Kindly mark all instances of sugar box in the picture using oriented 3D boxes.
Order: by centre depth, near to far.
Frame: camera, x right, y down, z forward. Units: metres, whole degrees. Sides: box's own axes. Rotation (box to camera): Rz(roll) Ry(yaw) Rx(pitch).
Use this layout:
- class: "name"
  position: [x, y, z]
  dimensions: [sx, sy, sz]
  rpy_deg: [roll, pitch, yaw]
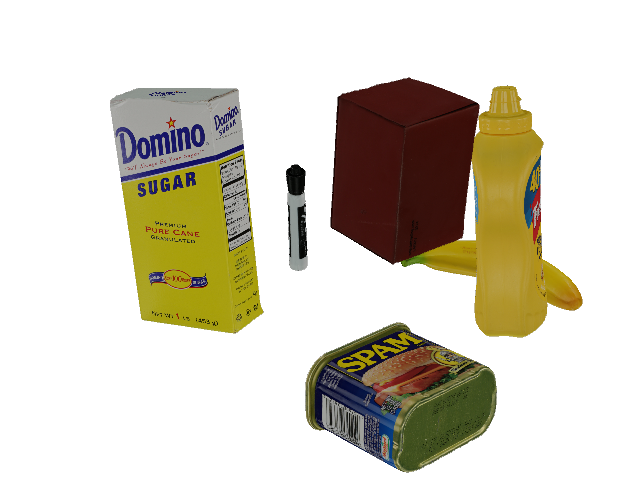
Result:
- class: "sugar box"
  position: [-0.099, -0.023, 0.792]
  dimensions: [0.093, 0.176, 0.048]
  rpy_deg: [4, 23, 29]

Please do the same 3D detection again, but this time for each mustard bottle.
- class: "mustard bottle"
  position: [0.149, -0.027, 0.848]
  dimensions: [0.058, 0.191, 0.096]
  rpy_deg: [1, 18, 19]

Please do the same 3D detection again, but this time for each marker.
- class: "marker"
  position: [-0.023, -0.022, 1.048]
  dimensions: [0.020, 0.121, 0.020]
  rpy_deg: [0, 38, 0]

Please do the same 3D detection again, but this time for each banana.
- class: "banana"
  position: [0.182, 0.032, 1.085]
  dimensions: [0.198, 0.037, 0.069]
  rpy_deg: [12, 39, 34]

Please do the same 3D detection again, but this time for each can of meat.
- class: "can of meat"
  position: [0.055, 0.103, 0.709]
  dimensions: [0.101, 0.057, 0.084]
  rpy_deg: [-19, 28, -39]

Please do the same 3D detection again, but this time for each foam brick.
- class: "foam brick"
  position: [0.042, -0.037, 0.546]
  dimensions: [0.052, 0.078, 0.051]
  rpy_deg: [-19, 36, -35]
